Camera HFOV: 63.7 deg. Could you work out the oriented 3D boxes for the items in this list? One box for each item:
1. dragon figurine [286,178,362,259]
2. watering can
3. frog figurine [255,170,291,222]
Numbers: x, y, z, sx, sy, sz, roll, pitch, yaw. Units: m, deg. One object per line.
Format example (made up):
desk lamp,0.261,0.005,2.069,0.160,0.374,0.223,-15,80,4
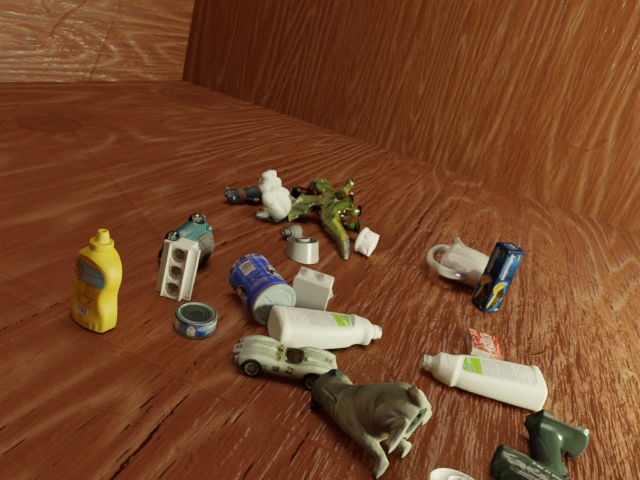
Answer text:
dragon figurine,0.005,-0.085,1.699,0.242,0.119,0.420,-4,40,16
watering can,0.466,0.066,1.629,0.226,0.102,0.351,26,25,23
frog figurine,-0.146,-0.146,1.662,0.123,0.157,0.139,26,24,22
